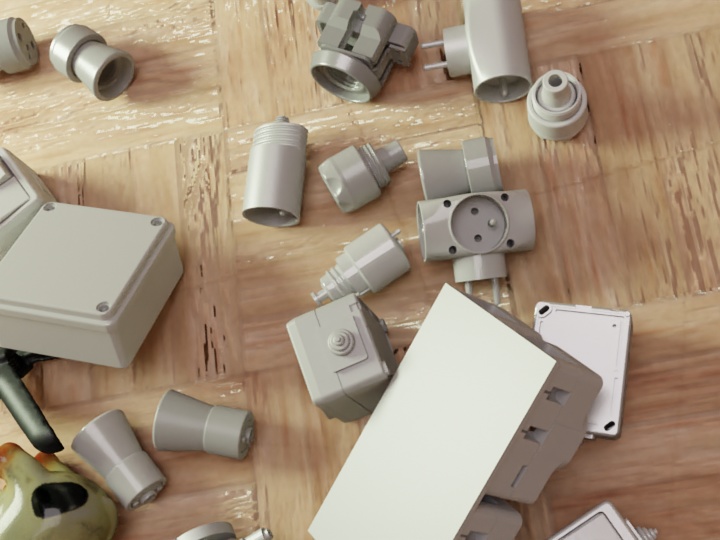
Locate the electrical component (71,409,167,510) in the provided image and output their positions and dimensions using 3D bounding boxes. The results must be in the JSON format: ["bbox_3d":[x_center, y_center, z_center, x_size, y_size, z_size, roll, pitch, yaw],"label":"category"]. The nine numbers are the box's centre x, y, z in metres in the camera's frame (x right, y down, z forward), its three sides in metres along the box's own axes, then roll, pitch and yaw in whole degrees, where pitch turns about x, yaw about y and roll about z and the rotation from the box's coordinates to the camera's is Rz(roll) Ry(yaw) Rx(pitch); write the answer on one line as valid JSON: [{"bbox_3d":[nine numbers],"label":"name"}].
[{"bbox_3d":[-0.168,0.137,0.764,0.044,0.044,0.065,-41,73,-3],"label":"electrical component"}]

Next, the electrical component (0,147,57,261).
[{"bbox_3d":[-0.289,-0.039,0.837,0.096,0.061,0.061,-40,68,-2],"label":"electrical component"}]

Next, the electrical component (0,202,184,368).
[{"bbox_3d":[-0.200,0.009,0.783,0.109,0.056,0.108,8,45,15],"label":"electrical component"}]

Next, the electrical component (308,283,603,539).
[{"bbox_3d":[0.059,0.118,0.668,0.105,0.060,0.186,38,102,49],"label":"electrical component"}]

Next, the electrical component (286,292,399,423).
[{"bbox_3d":[-0.011,0.061,0.724,0.061,0.096,0.061,-24,69,7],"label":"electrical component"}]

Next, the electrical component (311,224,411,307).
[{"bbox_3d":[0.000,0.000,0.772,0.078,0.040,0.040,-34,68,0],"label":"electrical component"}]

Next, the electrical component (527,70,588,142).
[{"bbox_3d":[0.141,-0.121,0.769,0.043,0.062,0.043,-4,71,11],"label":"electrical component"}]

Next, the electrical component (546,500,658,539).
[{"bbox_3d":[0.145,0.187,0.667,0.096,0.061,0.061,-34,68,0],"label":"electrical component"}]

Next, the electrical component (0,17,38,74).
[{"bbox_3d":[-0.304,-0.183,0.897,0.055,0.045,0.045,-14,70,7],"label":"electrical component"}]

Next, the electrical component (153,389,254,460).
[{"bbox_3d":[-0.108,0.111,0.759,0.065,0.044,0.044,9,74,10],"label":"electrical component"}]

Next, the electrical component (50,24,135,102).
[{"bbox_3d":[-0.218,-0.169,0.874,0.055,0.045,0.045,34,82,21],"label":"electrical component"}]

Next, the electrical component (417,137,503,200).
[{"bbox_3d":[0.073,-0.070,0.777,0.055,0.045,0.045,-11,70,8],"label":"electrical component"}]

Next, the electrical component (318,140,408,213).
[{"bbox_3d":[0.004,-0.073,0.794,0.062,0.043,0.043,-30,68,0],"label":"electrical component"}]

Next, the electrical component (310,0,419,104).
[{"bbox_3d":[-0.003,-0.164,0.819,0.078,0.058,0.057,21,75,18],"label":"electrical component"}]

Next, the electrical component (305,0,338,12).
[{"bbox_3d":[-0.040,-0.270,0.861,0.078,0.057,0.113,-42,69,-3],"label":"electrical component"}]

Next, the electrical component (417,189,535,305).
[{"bbox_3d":[0.083,-0.013,0.754,0.077,0.044,0.079,-7,88,-2],"label":"electrical component"}]

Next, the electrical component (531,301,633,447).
[{"bbox_3d":[0.144,0.074,0.708,0.062,0.061,0.096,6,80,16],"label":"electrical component"}]

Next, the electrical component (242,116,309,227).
[{"bbox_3d":[-0.063,-0.077,0.810,0.043,0.043,0.081,1,72,13],"label":"electrical component"}]

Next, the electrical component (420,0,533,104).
[{"bbox_3d":[0.085,-0.166,0.807,0.079,0.043,0.077,-8,70,10],"label":"electrical component"}]
